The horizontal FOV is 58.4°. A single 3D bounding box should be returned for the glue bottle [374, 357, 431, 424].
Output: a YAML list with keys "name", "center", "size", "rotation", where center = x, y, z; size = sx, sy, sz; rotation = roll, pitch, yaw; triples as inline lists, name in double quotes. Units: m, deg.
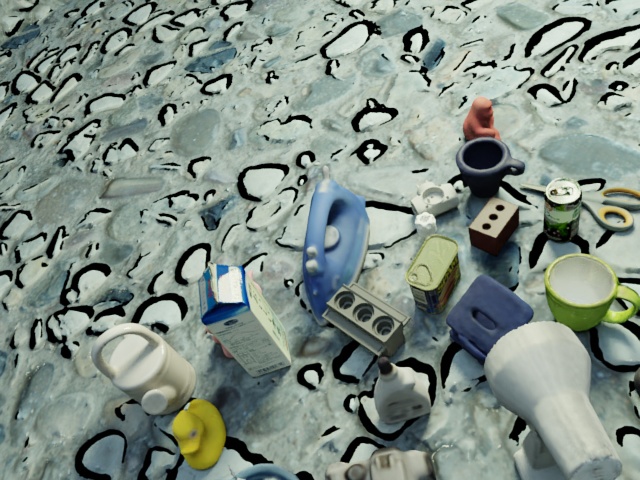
- name: "glue bottle"
  center: [0.103, 0.201, 0.782]
  size: [0.078, 0.173, 0.037]
  rotation: [-16, 51, 7]

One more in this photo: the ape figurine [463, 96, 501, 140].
- name: "ape figurine"
  center: [0.309, -0.232, 1.091]
  size: [0.076, 0.092, 0.078]
  rotation: [13, 60, 27]

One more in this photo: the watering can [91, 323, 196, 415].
- name: "watering can"
  center: [-0.277, 0.199, 0.903]
  size: [0.172, 0.194, 0.101]
  rotation: [23, 65, 32]

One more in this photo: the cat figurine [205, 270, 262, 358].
- name: "cat figurine"
  center: [-0.139, 0.119, 0.965]
  size: [0.128, 0.118, 0.067]
  rotation: [-44, 52, -15]

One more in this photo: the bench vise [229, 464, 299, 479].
- name: "bench vise"
  center: [-0.110, 0.351, 0.712]
  size: [0.207, 0.220, 0.121]
  rotation: [-23, 50, 2]

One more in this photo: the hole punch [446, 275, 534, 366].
- name: "hole punch"
  center: [0.249, 0.123, 0.843]
  size: [0.101, 0.091, 0.108]
  rotation: [-40, 52, -12]

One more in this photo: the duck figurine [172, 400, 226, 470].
- name: "duck figurine"
  center: [-0.193, 0.289, 0.876]
  size: [0.077, 0.086, 0.104]
  rotation: [-16, 51, 8]

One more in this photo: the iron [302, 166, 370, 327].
- name: "iron"
  center: [0.009, 0.004, 0.985]
  size: [0.118, 0.142, 0.258]
  rotation: [-2, 54, 18]

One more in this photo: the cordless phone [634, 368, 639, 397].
- name: "cordless phone"
  center: [0.463, 0.146, 0.689]
  size: [0.147, 0.185, 0.094]
  rotation: [-31, 50, -5]

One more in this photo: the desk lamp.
- name: "desk lamp"
  center: [0.283, 0.228, 0.672]
  size: [0.118, 0.214, 0.203]
  rotation: [-19, 50, 5]

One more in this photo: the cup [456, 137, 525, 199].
- name: "cup"
  center: [0.301, -0.116, 1.004]
  size: [0.117, 0.095, 0.092]
  rotation: [16, 61, 29]

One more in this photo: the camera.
- name: "camera"
  center: [0.083, 0.345, 0.726]
  size: [0.143, 0.101, 0.136]
  rotation: [-15, 51, 8]
